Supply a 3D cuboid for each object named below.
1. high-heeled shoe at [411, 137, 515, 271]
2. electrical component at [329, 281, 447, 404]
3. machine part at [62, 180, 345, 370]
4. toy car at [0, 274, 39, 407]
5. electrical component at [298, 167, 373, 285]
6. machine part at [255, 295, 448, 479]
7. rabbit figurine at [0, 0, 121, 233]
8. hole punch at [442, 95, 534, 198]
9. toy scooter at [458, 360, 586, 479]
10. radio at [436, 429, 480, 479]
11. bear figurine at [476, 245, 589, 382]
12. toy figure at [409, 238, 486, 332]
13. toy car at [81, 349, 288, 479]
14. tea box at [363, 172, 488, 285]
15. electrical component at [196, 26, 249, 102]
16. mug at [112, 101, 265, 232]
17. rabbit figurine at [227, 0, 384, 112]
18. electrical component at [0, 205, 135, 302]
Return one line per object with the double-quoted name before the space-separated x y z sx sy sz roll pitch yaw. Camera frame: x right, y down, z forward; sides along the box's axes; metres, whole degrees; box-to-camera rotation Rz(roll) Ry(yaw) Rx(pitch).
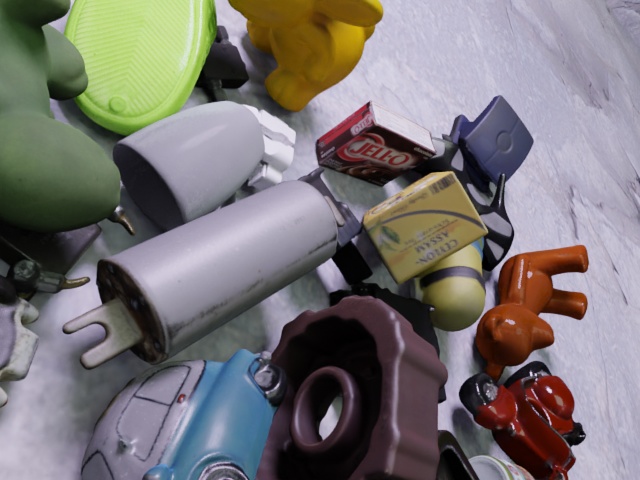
"high-heeled shoe" 0.169 -0.051 0.736 0.249 0.086 0.145 16 87 -21
"electrical component" 0.067 0.118 0.536 0.115 0.058 0.134 19 56 -35
"machine part" -0.067 0.015 0.394 0.243 0.079 0.079 -31 92 -40
"toy car" -0.248 0.032 0.270 0.201 0.056 0.073 30 45 -33
"electrical component" -0.001 -0.002 0.519 0.048 0.075 0.119 -37 100 -49
"machine part" 0.010 0.129 0.393 0.056 0.179 0.179 35 48 -32
"rabbit figurine" -0.194 -0.075 0.316 0.159 0.121 0.170 -29 79 -34
"hole punch" 0.274 -0.153 0.863 0.142 0.092 0.116 47 48 -22
"toy scooter" 0.250 0.211 0.616 0.184 0.075 0.135 6 36 -41
"radio" 0.060 0.266 0.437 0.229 0.073 0.131 -27 90 -49
"bear figurine" 0.282 0.096 0.710 0.196 0.132 0.120 -51 135 -52
"toy figure" 0.159 0.027 0.650 0.082 0.089 0.180 39 49 -17
"toy car" -0.091 0.132 0.341 0.103 0.109 0.162 29 40 -9
"tea box" 0.100 -0.019 0.555 0.068 0.098 0.169 59 10 -2
"electrical component" -0.103 -0.177 0.547 0.063 0.021 0.094 -13 79 -48
"mug" -0.093 -0.057 0.437 0.107 0.081 0.109 -42 135 -28
"rabbit figurine" -0.018 -0.219 0.530 0.173 0.162 0.122 22 60 -62
"electrical component" -0.179 -0.006 0.364 0.078 0.045 0.102 49 43 -17
